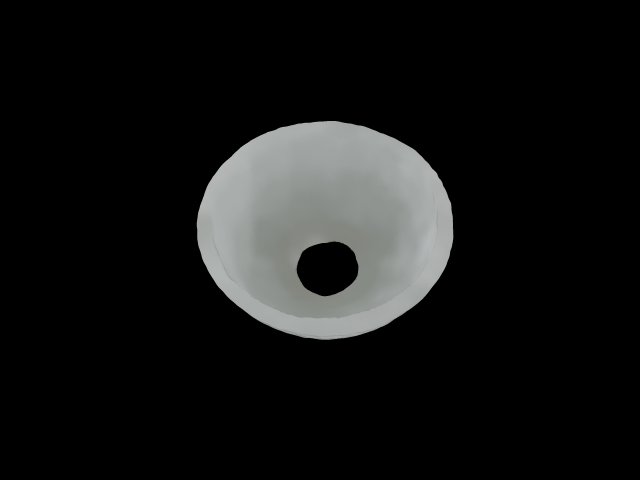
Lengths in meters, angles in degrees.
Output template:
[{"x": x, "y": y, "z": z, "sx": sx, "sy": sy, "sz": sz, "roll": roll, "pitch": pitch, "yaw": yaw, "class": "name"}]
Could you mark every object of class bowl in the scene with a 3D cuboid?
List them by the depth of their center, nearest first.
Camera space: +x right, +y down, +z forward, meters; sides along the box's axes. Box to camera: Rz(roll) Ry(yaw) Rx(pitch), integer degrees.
[{"x": 0.004, "y": 0.001, "z": 0.400, "sx": 0.167, "sy": 0.075, "sz": 0.167, "roll": 0, "pitch": 58, "yaw": 0, "class": "bowl"}]
